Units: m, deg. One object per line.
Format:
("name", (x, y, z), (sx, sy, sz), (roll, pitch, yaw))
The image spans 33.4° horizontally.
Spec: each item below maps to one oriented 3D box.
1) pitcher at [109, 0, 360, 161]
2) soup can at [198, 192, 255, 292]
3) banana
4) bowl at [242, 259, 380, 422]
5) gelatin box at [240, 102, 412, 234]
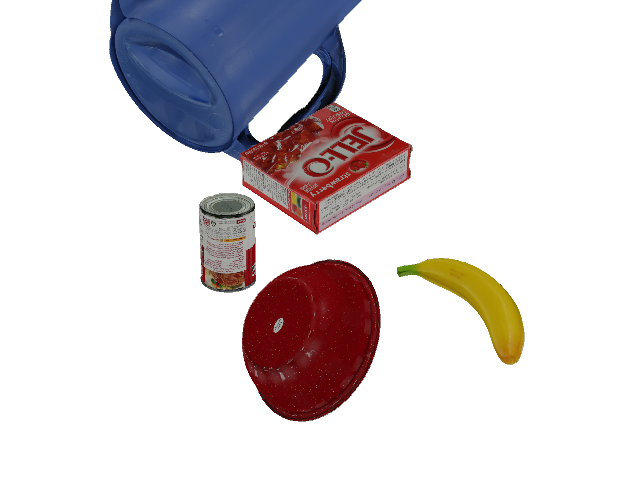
("pitcher", (-0.046, -0.188, 0.910), (0.145, 0.149, 0.242), (25, 58, 30))
("soup can", (-0.112, 0.002, 1.284), (0.068, 0.102, 0.068), (1, 26, -1))
("banana", (0.162, 0.065, 1.118), (0.069, 0.037, 0.198), (-35, 38, -13))
("bowl", (-0.023, 0.086, 1.006), (0.162, 0.162, 0.055), (0, -20, 44))
("gelatin box", (0.004, -0.050, 0.696), (0.089, 0.030, 0.073), (-32, 49, -30))
